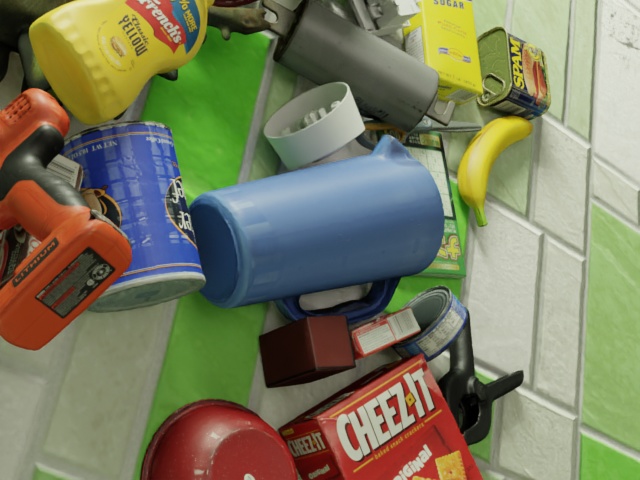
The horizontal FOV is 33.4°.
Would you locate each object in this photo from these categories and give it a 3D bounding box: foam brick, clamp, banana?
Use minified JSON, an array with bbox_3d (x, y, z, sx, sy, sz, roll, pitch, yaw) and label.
[{"bbox_3d":[-0.012,0.105,1.007,0.052,0.078,0.051,0,72,-41],"label":"foam brick"},{"bbox_3d":[0.170,0.168,1.160,0.120,0.039,0.171,36,51,-17],"label":"clamp"},{"bbox_3d":[0.209,-0.103,1.303,0.069,0.037,0.197,58,46,-30],"label":"banana"}]

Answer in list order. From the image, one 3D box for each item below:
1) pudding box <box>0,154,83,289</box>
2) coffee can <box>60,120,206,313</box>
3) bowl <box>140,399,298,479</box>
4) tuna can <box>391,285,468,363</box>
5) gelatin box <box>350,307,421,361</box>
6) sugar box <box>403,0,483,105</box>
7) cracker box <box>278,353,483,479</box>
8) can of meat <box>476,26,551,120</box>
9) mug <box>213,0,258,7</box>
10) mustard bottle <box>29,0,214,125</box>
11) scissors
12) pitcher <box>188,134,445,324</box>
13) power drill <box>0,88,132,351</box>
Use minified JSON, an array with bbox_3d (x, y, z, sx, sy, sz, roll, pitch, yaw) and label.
[{"bbox_3d":[-0.236,-0.005,0.858,0.039,0.090,0.113,27,57,-31],"label":"pudding box"},{"bbox_3d":[-0.162,-0.018,0.915,0.102,0.103,0.140,-4,75,-40],"label":"coffee can"},{"bbox_3d":[-0.073,0.214,0.929,0.161,0.055,0.162,16,63,-34],"label":"bowl"},{"bbox_3d":[0.111,0.089,1.110,0.033,0.086,0.086,48,49,-17],"label":"tuna can"},{"bbox_3d":[0.043,0.099,1.059,0.089,0.073,0.030,-19,84,-42],"label":"gelatin box"},{"bbox_3d":[0.146,-0.259,1.304,0.093,0.048,0.176,12,67,-36],"label":"sugar box"},{"bbox_3d":[0.078,0.239,1.032,0.163,0.072,0.214,-24,89,-43],"label":"cracker box"},{"bbox_3d":[0.245,-0.209,1.360,0.083,0.058,0.102,15,64,-38],"label":"can of meat"},{"bbox_3d":[-0.090,-0.295,1.104,0.117,0.093,0.081,37,40,-62],"label":"mug"},{"bbox_3d":[-0.150,-0.183,0.905,0.191,0.058,0.096,-46,116,-38],"label":"mustard bottle"},{"bbox_3d":[0.102,-0.147,1.228,0.201,0.016,0.096,-20,70,-44],"label":"scissors"},{"bbox_3d":[-0.007,0.001,1.031,0.242,0.145,0.149,-13,69,-38],"label":"pitcher"},{"bbox_3d":[-0.233,-0.007,0.776,0.188,0.184,0.057,46,-1,37],"label":"power drill"}]
